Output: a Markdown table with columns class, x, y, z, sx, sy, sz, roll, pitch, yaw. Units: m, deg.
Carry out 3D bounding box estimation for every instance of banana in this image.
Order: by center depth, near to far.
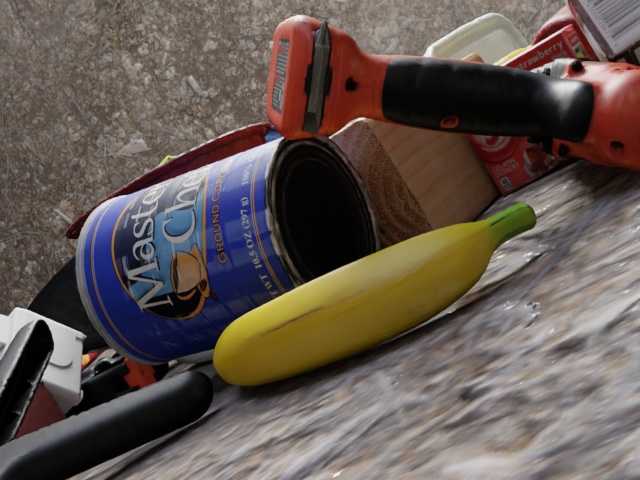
| class | x | y | z | sx | sy | sz | roll | pitch | yaw |
| --- | --- | --- | --- | --- | --- | --- | --- | --- | --- |
| banana | 0.006 | 0.037 | 0.483 | 0.198 | 0.037 | 0.069 | -26 | -11 | 38 |

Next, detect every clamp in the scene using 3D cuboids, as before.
| class | x | y | z | sx | sy | sz | roll | pitch | yaw |
| --- | --- | --- | --- | --- | --- | --- | --- | --- | --- |
| clamp | -0.175 | 0.114 | 0.542 | 0.209 | 0.036 | 0.165 | -38 | 31 | -27 |
| clamp | -0.151 | 0.102 | 0.777 | 0.172 | 0.039 | 0.120 | -23 | 14 | 49 |

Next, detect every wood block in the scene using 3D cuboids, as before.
| class | x | y | z | sx | sy | sz | roll | pitch | yaw |
| --- | --- | --- | --- | --- | --- | --- | --- | --- | --- |
| wood block | 0.059 | -0.048 | 0.706 | 0.091 | 0.090 | 0.205 | -29 | 5 | 33 |

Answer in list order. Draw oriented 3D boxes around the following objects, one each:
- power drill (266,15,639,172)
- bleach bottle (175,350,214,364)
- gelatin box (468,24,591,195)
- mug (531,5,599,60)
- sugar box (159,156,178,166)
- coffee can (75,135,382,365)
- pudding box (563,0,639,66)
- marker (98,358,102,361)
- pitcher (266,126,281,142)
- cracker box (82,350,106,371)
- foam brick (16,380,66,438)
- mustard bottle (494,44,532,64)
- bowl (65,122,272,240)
| class | x | y | z | sx | sy | sz | roll | pitch | yaw |
| --- | --- | --- | --- | --- | --- | --- | --- | --- | --- |
| power drill | 0.069 | -0.074 | 0.539 | 0.187 | 0.057 | 0.184 | 4 | 8 | -7 |
| bleach bottle | -0.005 | 0.001 | 0.782 | 0.250 | 0.068 | 0.103 | -31 | 4 | -31 |
| gelatin box | 0.133 | -0.079 | 0.661 | 0.089 | 0.073 | 0.030 | -28 | 6 | 35 |
| mug | 0.218 | -0.140 | 0.785 | 0.117 | 0.093 | 0.081 | 18 | 42 | 34 |
| sugar box | -0.053 | -0.043 | 0.904 | 0.176 | 0.048 | 0.093 | -1 | -10 | -21 |
| coffee can | -0.051 | 0.007 | 0.598 | 0.141 | 0.103 | 0.102 | -17 | 11 | 33 |
| pudding box | 0.165 | -0.133 | 0.609 | 0.039 | 0.113 | 0.090 | -31 | -31 | 17 |
| marker | -0.207 | 0.127 | 0.997 | 0.020 | 0.020 | 0.121 | -31 | 4 | -2 |
| pitcher | -0.094 | -0.015 | 1.068 | 0.144 | 0.149 | 0.243 | -36 | 3 | -33 |
| cracker box | -0.268 | 0.125 | 0.956 | 0.164 | 0.072 | 0.213 | -41 | 4 | 5 |
| foam brick | -0.190 | 0.128 | 0.643 | 0.053 | 0.051 | 0.078 | -28 | 5 | 17 |
| mustard bottle | 0.188 | -0.132 | 0.905 | 0.191 | 0.058 | 0.096 | -34 | -27 | -48 |
| bowl | -0.093 | -0.019 | 0.745 | 0.162 | 0.055 | 0.162 | -29 | -1 | -1 |
